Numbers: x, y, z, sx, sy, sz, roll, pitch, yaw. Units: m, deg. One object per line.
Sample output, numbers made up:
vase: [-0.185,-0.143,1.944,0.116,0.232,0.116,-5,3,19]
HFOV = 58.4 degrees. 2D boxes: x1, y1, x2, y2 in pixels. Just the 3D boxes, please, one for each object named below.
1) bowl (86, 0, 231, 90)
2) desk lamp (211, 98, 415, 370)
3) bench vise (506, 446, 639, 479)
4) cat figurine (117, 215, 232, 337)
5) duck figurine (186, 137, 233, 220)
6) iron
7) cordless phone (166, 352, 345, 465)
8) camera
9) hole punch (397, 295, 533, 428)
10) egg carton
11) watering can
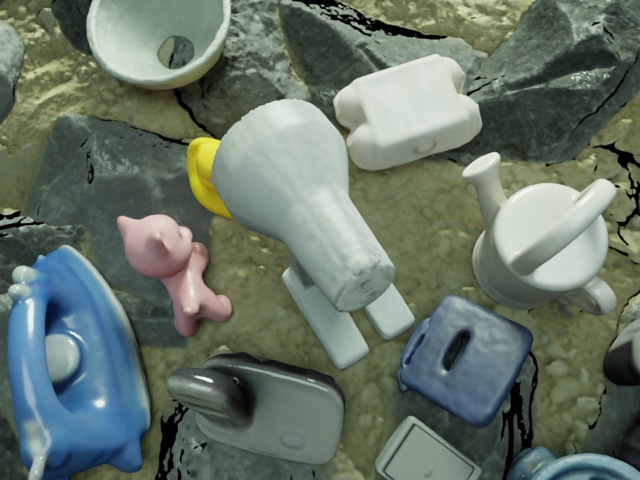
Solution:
bowl: [-0.179,-0.242,0.675,0.167,0.075,0.167,-1,75,4]
desk lamp: [0.005,0.002,0.525,0.118,0.213,0.203,-32,75,-5]
bench vise: [0.253,0.251,0.437,0.207,0.220,0.121,32,80,12]
cat figurine: [-0.150,0.029,0.578,0.067,0.118,0.127,-28,75,-3]
duck figurine: [-0.110,-0.076,0.620,0.077,0.086,0.104,-40,76,-6]
iron: [-0.256,0.109,0.552,0.118,0.141,0.258,-18,74,-1]
cordless phone: [-0.053,0.149,0.504,0.147,0.185,0.094,9,76,7]
camera: [0.327,0.157,0.518,0.143,0.101,0.137,42,82,13]
hole punch: [0.134,0.115,0.549,0.101,0.091,0.109,30,79,11]
egg carton: [0.096,-0.138,0.630,0.150,0.069,0.107,-19,74,-1]
watering can: [0.199,-0.004,0.522,0.172,0.194,0.101,27,79,11]
